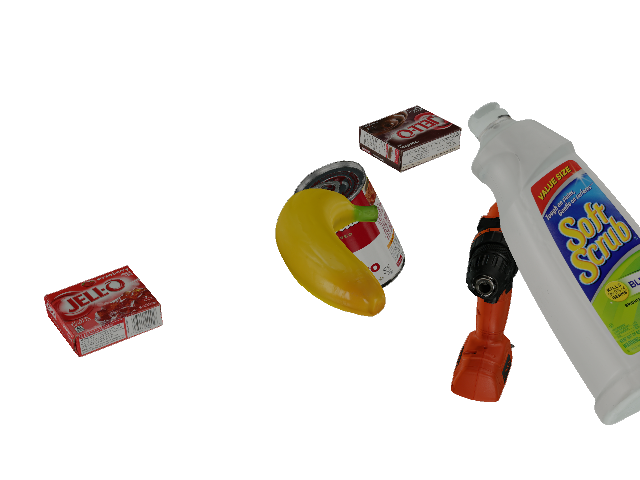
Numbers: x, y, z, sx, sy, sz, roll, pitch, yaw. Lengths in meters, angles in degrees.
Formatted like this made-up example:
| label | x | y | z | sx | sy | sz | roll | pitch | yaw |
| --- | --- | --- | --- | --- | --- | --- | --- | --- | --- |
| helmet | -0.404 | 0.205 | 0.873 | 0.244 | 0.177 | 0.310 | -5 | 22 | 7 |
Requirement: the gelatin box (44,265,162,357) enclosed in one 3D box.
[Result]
| label | x | y | z | sx | sy | sz | roll | pitch | yaw |
| --- | --- | --- | --- | --- | --- | --- | --- | --- | --- |
| gelatin box | -0.205 | 0.065 | 1.005 | 0.089 | 0.030 | 0.073 | -20 | 40 | -27 |

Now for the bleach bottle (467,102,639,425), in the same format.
| label | x | y | z | sx | sy | sz | roll | pitch | yaw |
| --- | --- | --- | --- | --- | --- | --- | --- | --- | --- |
| bleach bottle | 0.179 | 0.002 | 0.777 | 0.102 | 0.251 | 0.068 | -22 | -26 | -19 |

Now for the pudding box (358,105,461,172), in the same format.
| label | x | y | z | sx | sy | sz | roll | pitch | yaw |
| --- | --- | --- | --- | --- | --- | --- | --- | --- | --- |
| pudding box | 0.122 | -0.140 | 1.464 | 0.113 | 0.039 | 0.090 | -25 | 39 | -30 |

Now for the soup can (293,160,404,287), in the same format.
| label | x | y | z | sx | sy | sz | roll | pitch | yaw |
| --- | --- | --- | --- | --- | --- | --- | --- | --- | --- |
| soup can | 0.027 | -0.010 | 0.945 | 0.068 | 0.102 | 0.068 | -19 | 36 | 14 |

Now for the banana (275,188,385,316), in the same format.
| label | x | y | z | sx | sy | sz | roll | pitch | yaw |
| --- | --- | --- | --- | --- | --- | --- | --- | --- | --- |
| banana | 0.005 | -0.001 | 0.680 | 0.069 | 0.037 | 0.197 | 1 | 19 | 2 |

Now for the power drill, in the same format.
| label | x | y | z | sx | sy | sz | roll | pitch | yaw |
| --- | --- | --- | --- | --- | --- | --- | --- | --- | --- |
| power drill | 0.174 | 0.068 | 1.090 | 0.057 | 0.188 | 0.184 | 13 | 27 | 15 |
